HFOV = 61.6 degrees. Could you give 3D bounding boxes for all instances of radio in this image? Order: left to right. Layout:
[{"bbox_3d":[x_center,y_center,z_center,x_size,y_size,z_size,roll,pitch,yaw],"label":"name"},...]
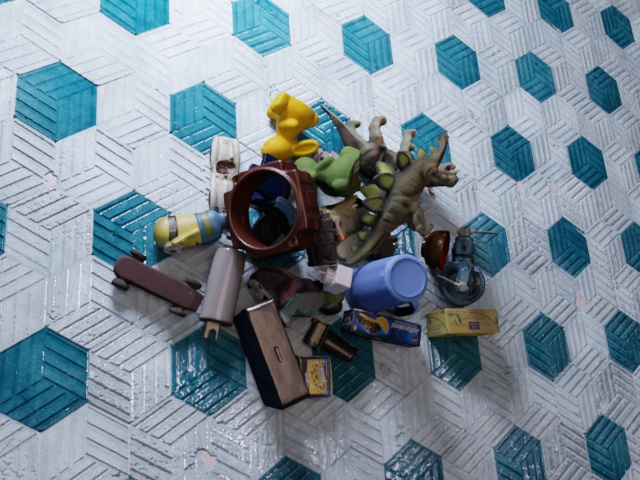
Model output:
[{"bbox_3d":[-0.113,0.255,1.197,0.073,0.131,0.229,-17,82,-27],"label":"radio"}]

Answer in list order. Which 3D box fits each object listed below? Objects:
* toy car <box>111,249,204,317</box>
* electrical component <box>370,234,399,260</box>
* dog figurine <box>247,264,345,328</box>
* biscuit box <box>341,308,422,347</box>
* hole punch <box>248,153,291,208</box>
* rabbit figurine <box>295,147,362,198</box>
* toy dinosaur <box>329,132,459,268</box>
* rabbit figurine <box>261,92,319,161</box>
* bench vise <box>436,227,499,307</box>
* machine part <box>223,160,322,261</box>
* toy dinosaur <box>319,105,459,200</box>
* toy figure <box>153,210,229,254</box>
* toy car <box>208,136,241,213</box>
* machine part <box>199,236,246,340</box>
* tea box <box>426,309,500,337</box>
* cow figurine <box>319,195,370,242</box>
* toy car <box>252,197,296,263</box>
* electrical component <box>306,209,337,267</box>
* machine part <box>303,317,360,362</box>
[{"bbox_3d":[-0.356,0.097,1.183,0.202,0.053,0.089,27,71,-9],"label":"toy car"},{"bbox_3d":[0.165,0.017,1.426,0.102,0.078,0.045,-39,54,-23],"label":"electrical component"},{"bbox_3d":[-0.040,0.115,1.288,0.219,0.108,0.191,-29,85,-32],"label":"dog figurine"},{"bbox_3d":[0.158,0.225,1.362,0.202,0.063,0.059,15,71,-19],"label":"biscuit box"},{"bbox_3d":[-0.122,-0.141,1.335,0.116,0.092,0.142,21,64,-21],"label":"hole punch"},{"bbox_3d":[0.004,-0.154,1.342,0.170,0.121,0.159,11,40,20],"label":"rabbit figurine"},{"bbox_3d":[0.198,-0.095,1.359,0.198,0.105,0.471,34,78,-12],"label":"toy dinosaur"},{"bbox_3d":[-0.086,-0.269,1.389,0.162,0.122,0.173,31,79,-23],"label":"rabbit figurine"},{"bbox_3d":[0.380,0.080,1.415,0.129,0.240,0.223,15,100,13],"label":"bench vise"},{"bbox_3d":[-0.108,-0.064,1.196,0.087,0.202,0.201,2,76,-63],"label":"machine part"},{"bbox_3d":[0.168,-0.223,1.472,0.405,0.131,0.192,15,69,-13],"label":"toy dinosaur"},{"bbox_3d":[-0.290,-0.025,1.232,0.180,0.082,0.089,-20,65,-20],"label":"toy figure"},{"bbox_3d":[-0.232,-0.156,1.307,0.073,0.056,0.201,4,73,-22],"label":"toy car"},{"bbox_3d":[-0.220,0.107,1.225,0.079,0.079,0.243,17,68,-18],"label":"machine part"},{"bbox_3d":[0.382,0.223,1.439,0.169,0.098,0.068,2,74,-21],"label":"tea box"},{"bbox_3d":[0.033,-0.058,1.379,0.195,0.085,0.127,-26,92,-25],"label":"cow figurine"},{"bbox_3d":[-0.098,-0.020,1.294,0.109,0.161,0.103,48,20,21],"label":"toy car"},{"bbox_3d":[-0.003,-0.004,1.266,0.058,0.115,0.134,-6,85,-12],"label":"electrical component"},{"bbox_3d":[0.029,0.251,1.314,0.139,0.039,0.084,30,57,-11],"label":"machine part"}]
